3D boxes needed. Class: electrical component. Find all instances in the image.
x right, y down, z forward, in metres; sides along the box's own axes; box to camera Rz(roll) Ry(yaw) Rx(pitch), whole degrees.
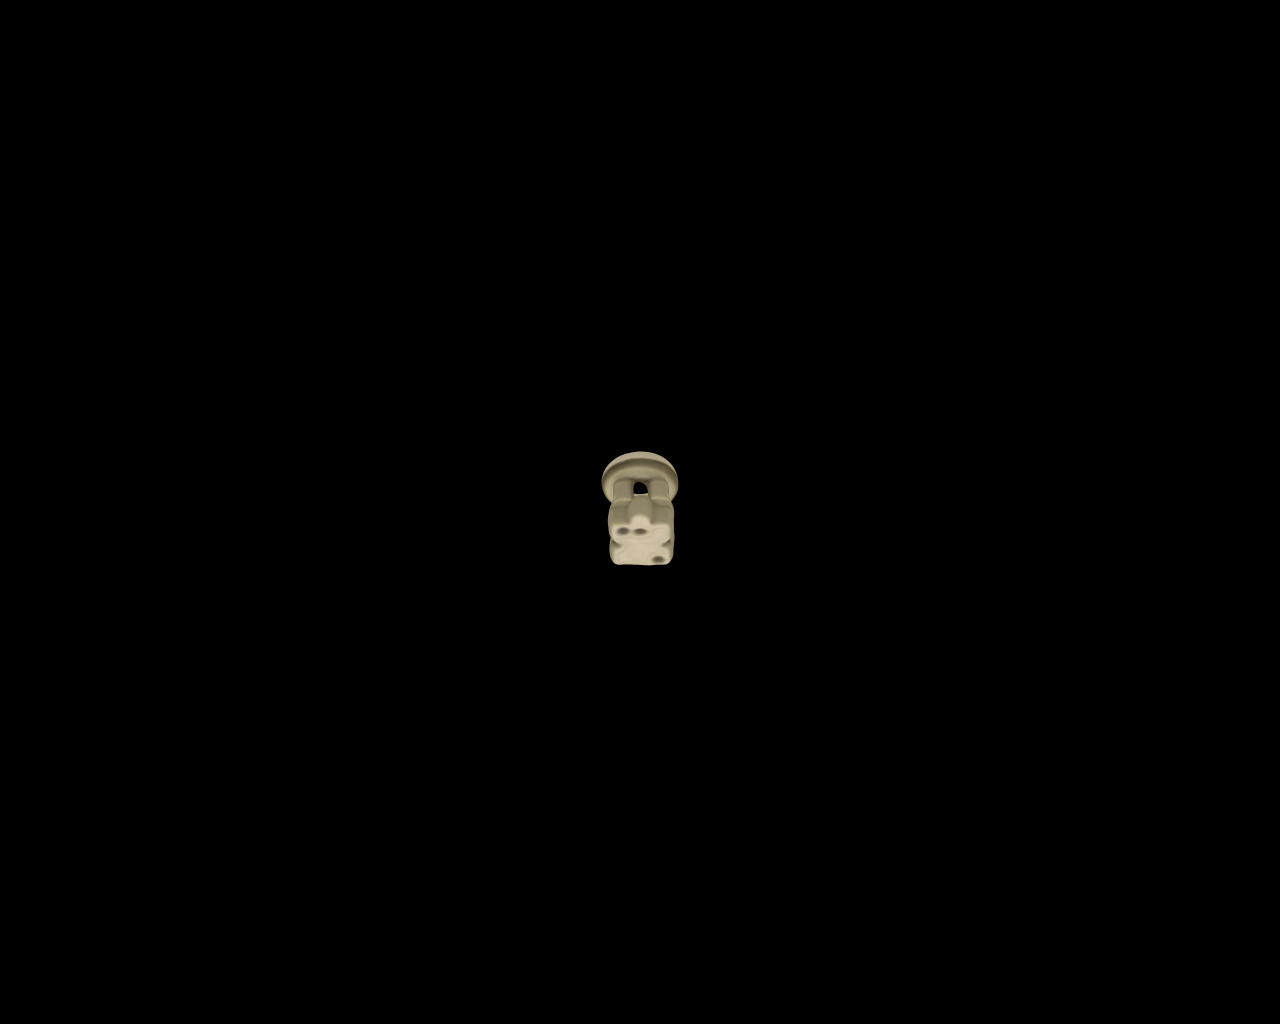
[{"bbox_3d":[0.001,-0.003,0.650,0.048,0.055,0.066,0,-37,0],"label":"electrical component"}]
